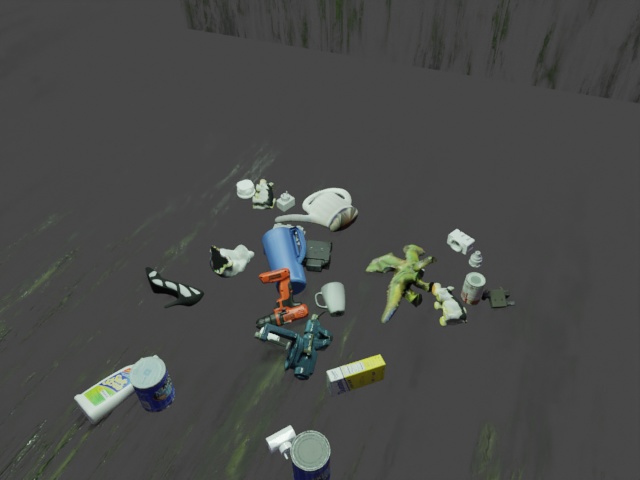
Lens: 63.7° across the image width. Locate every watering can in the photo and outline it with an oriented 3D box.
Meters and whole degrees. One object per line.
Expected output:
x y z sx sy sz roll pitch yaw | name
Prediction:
0.006 -0.106 2.112 0.352 0.101 0.227 -32 51 -29 | watering can

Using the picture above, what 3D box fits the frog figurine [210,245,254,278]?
-0.333 0.077 1.949 0.138 0.122 0.160 16 9 29 | frog figurine

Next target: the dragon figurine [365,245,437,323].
0.273 0.135 1.874 0.416 0.120 0.244 -35 35 -33 | dragon figurine
